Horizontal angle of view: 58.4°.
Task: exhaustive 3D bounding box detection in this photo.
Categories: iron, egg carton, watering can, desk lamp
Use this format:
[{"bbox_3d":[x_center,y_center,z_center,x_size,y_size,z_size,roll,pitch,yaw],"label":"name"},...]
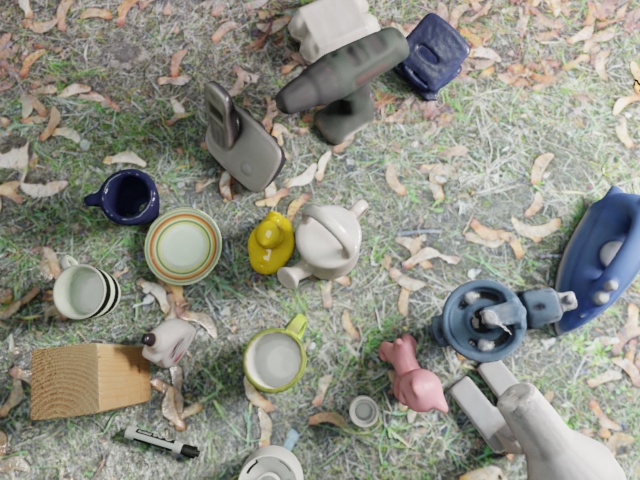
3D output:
[{"bbox_3d":[0.451,0.033,0.879,0.118,0.141,0.258,31,80,8],"label":"iron"},{"bbox_3d":[0.024,-0.375,1.012,0.150,0.069,0.107,-25,79,-4],"label":"egg carton"},{"bbox_3d":[0.010,0.005,0.868,0.101,0.194,0.173,21,79,6],"label":"watering can"},{"bbox_3d":[0.292,0.270,0.795,0.118,0.213,0.203,-37,79,-6],"label":"desk lamp"}]

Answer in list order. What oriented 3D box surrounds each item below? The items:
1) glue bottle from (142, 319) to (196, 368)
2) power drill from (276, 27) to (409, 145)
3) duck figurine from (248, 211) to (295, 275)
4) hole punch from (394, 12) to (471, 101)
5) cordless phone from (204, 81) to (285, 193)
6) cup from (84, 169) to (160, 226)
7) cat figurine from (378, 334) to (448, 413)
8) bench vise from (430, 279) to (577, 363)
[{"bbox_3d":[-0.234,0.153,0.853,0.037,0.173,0.078,26,80,7],"label":"glue bottle"},{"bbox_3d":[0.035,-0.234,0.911,0.230,0.208,0.075,-37,79,-6],"label":"power drill"},{"bbox_3d":[-0.082,0.002,0.926,0.077,0.086,0.104,16,79,5],"label":"duck figurine"},{"bbox_3d":[0.190,-0.313,0.984,0.101,0.091,0.108,-42,80,-7],"label":"hole punch"},{"bbox_3d":[-0.127,-0.166,0.912,0.147,0.185,0.094,41,82,9],"label":"cordless phone"},{"bbox_3d":[-0.314,-0.059,0.940,0.117,0.095,0.092,-5,78,0],"label":"cup"},{"bbox_3d":[0.140,0.205,0.862,0.067,0.118,0.128,-23,78,-3],"label":"cat figurine"},{"bbox_3d":[0.271,0.097,0.830,0.207,0.220,0.121,-31,79,-5],"label":"bench vise"}]
